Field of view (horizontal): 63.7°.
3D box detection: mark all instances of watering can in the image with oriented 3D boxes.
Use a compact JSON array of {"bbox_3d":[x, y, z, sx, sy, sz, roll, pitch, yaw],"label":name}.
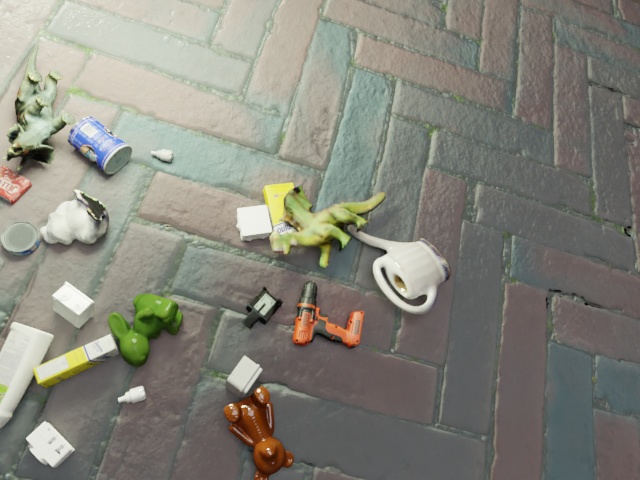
[{"bbox_3d":[0.249,0.059,1.557,0.226,0.101,0.353,-22,64,-24],"label":"watering can"}]

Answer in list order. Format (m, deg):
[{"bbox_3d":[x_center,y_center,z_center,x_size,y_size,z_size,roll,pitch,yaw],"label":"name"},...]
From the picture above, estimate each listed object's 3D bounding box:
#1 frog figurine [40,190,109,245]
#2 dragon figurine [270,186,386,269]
[{"bbox_3d":[-0.649,-0.040,1.371,0.158,0.123,0.137,-43,92,9],"label":"frog figurine"},{"bbox_3d":[0.005,-0.076,1.516,0.243,0.119,0.418,38,55,5],"label":"dragon figurine"}]
